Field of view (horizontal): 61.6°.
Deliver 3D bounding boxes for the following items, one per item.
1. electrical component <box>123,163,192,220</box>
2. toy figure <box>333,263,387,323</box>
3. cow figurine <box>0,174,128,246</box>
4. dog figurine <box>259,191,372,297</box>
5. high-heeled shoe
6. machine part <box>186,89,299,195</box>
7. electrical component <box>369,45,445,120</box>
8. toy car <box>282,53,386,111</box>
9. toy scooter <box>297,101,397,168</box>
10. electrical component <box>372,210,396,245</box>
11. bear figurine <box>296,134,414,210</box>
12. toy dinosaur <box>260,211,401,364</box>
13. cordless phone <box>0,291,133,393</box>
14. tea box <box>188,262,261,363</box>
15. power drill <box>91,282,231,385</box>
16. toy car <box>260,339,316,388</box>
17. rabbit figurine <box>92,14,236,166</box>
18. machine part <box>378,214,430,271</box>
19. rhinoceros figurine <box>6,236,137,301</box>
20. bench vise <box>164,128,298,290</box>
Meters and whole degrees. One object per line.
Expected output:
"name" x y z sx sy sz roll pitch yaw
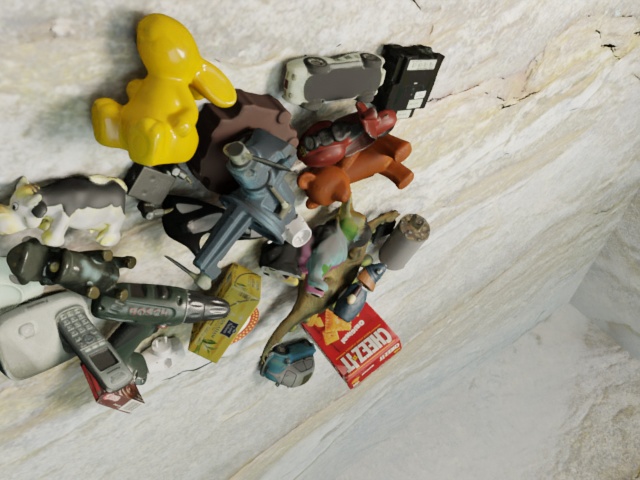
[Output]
"electrical component" -0.240 -0.081 0.789 0.102 0.045 0.078 -52 148 7
"toy figure" 0.089 0.109 1.180 0.058 0.064 0.154 37 83 -13
"cow figurine" -0.338 -0.046 0.705 0.167 0.068 0.098 2 121 -52
"dog figurine" -0.002 -0.003 1.091 0.108 0.192 0.219 98 16 -69
"high-heeled shoe" -0.156 -0.056 0.917 0.249 0.086 0.145 -39 120 -39
"machine part" -0.120 -0.146 0.836 0.179 0.056 0.179 -27 145 -21
"electrical component" 0.149 -0.280 0.968 0.115 0.058 0.134 -12 137 -36
"toy car" 0.028 -0.258 0.866 0.202 0.056 0.073 -19 135 -36
"toy scooter" 0.043 -0.179 0.891 0.184 0.075 0.135 -22 180 3
"electrical component" 0.155 -0.030 1.299 0.063 0.021 0.094 -17 139 -36
"bear figurine" 0.063 -0.119 1.002 0.196 0.132 0.120 -40 147 -16
"toy dinosaur" 0.009 0.102 1.218 0.471 0.105 0.198 -42 148 -1
"cordless phone" -0.379 0.172 0.789 0.146 0.184 0.088 -24 152 -55
"tea box" -0.184 0.141 1.046 0.068 0.098 0.169 29 110 -17
"power drill" -0.297 0.163 0.943 0.232 0.086 0.207 18 125 -35
"toy car" -0.069 0.332 1.404 0.161 0.103 0.109 -6 134 -41
"rabbit figurine" -0.185 -0.187 0.671 0.162 0.122 0.173 -11 117 -44
"machine part" 0.200 0.009 1.291 0.079 0.079 0.243 -26 161 -24
"rhinoceros figurine" -0.349 0.039 0.765 0.190 0.112 0.073 32 72 -71
"bench vise" -0.115 -0.036 0.794 0.240 0.129 0.223 -55 168 -10
